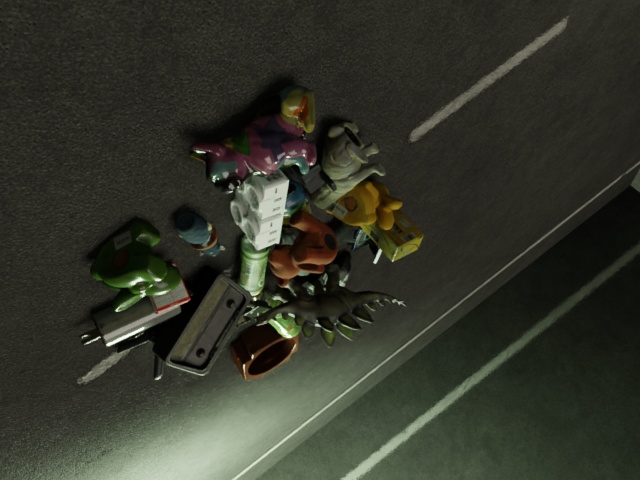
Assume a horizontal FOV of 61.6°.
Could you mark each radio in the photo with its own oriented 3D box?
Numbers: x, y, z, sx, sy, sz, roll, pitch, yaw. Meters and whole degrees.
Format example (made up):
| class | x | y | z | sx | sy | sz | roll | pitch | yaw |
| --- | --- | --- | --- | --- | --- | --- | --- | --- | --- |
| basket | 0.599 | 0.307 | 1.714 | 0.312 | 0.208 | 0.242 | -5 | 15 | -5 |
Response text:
| class | x | y | z | sx | sy | sz | roll | pitch | yaw |
| --- | --- | --- | --- | --- | --- | --- | --- | --- | --- |
| radio | -0.265 | 0.187 | 1.232 | 0.131 | 0.073 | 0.229 | 40 | 78 | -44 |

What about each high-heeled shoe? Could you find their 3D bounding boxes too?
| class | x | y | z | sx | sy | sz | roll | pitch | yaw |
| --- | --- | --- | --- | --- | --- | --- | --- | --- | --- |
| high-heeled shoe | 0.047 | 0.123 | 1.663 | 0.248 | 0.086 | 0.145 | 105 | 9 | -74 |

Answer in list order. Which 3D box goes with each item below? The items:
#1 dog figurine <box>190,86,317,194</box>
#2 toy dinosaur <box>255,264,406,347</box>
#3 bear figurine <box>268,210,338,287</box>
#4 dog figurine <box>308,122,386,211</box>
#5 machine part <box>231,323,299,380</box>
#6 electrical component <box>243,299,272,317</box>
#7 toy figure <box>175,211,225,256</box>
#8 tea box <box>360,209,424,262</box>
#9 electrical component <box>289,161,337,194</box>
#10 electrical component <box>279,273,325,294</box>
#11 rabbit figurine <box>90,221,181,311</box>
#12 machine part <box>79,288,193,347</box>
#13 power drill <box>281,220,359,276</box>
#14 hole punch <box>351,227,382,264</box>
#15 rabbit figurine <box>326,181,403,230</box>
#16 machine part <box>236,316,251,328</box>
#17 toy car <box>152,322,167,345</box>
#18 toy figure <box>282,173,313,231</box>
| class | x | y | z | sx | sy | sz | roll | pitch | yaw |
| --- | --- | --- | --- | --- | --- | --- | --- | --- | --- |
| dog figurine | -0.118 | -0.179 | 0.945 | 0.219 | 0.191 | 0.108 | -3 | 180 | -15 |
| toy dinosaur | 0.038 | 0.172 | 1.427 | 0.471 | 0.199 | 0.105 | -12 | 150 | -37 |
| bear figurine | -0.061 | 0.026 | 1.185 | 0.196 | 0.120 | 0.132 | -20 | 155 | 37 |
| dog figurine | 0.022 | -0.155 | 1.172 | 0.190 | 0.121 | 0.172 | -33 | 125 | 25 |
| machine part | -0.168 | 0.329 | 1.657 | 0.201 | 0.087 | 0.200 | -29 | 151 | -22 |
| electrical component | -0.168 | 0.177 | 1.385 | 0.063 | 0.021 | 0.094 | -31 | 150 | 25 |
| toy figure | -0.241 | -0.010 | 1.094 | 0.154 | 0.064 | 0.058 | 63 | 42 | -66 |
| tea box | 0.186 | -0.034 | 1.456 | 0.098 | 0.170 | 0.068 | -22 | 146 | -27 |
| electrical component | -0.019 | -0.134 | 1.114 | 0.048 | 0.119 | 0.074 | -38 | 155 | -4 |
| electrical component | -0.053 | 0.127 | 1.527 | 0.134 | 0.058 | 0.114 | -33 | 150 | -12 |
| rabbit figurine | -0.339 | 0.071 | 1.027 | 0.159 | 0.121 | 0.170 | -34 | 150 | 3 |
| machine part | -0.388 | 0.156 | 1.143 | 0.243 | 0.079 | 0.079 | -26 | 150 | -26 |
| power drill | -0.003 | -0.004 | 1.370 | 0.207 | 0.086 | 0.231 | -33 | 154 | -20 |
| hole punch | 0.156 | -0.011 | 1.564 | 0.116 | 0.092 | 0.142 | -56 | 165 | -42 |
| rabbit figurine | 0.124 | -0.103 | 1.328 | 0.173 | 0.163 | 0.121 | -29 | 144 | -56 |
| machine part | -0.256 | 0.209 | 1.397 | 0.139 | 0.039 | 0.084 | -25 | 109 | -11 |
| toy car | -0.314 | 0.214 | 1.321 | 0.202 | 0.074 | 0.056 | -27 | 146 | -21 |
| toy figure | -0.072 | -0.081 | 1.170 | 0.089 | 0.082 | 0.180 | -13 | 162 | 7 |
